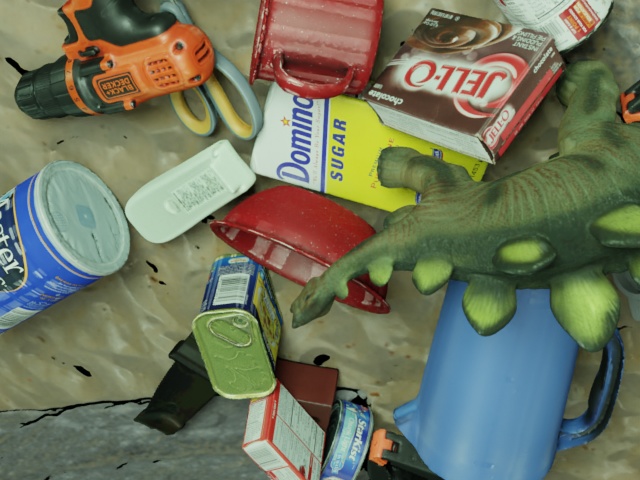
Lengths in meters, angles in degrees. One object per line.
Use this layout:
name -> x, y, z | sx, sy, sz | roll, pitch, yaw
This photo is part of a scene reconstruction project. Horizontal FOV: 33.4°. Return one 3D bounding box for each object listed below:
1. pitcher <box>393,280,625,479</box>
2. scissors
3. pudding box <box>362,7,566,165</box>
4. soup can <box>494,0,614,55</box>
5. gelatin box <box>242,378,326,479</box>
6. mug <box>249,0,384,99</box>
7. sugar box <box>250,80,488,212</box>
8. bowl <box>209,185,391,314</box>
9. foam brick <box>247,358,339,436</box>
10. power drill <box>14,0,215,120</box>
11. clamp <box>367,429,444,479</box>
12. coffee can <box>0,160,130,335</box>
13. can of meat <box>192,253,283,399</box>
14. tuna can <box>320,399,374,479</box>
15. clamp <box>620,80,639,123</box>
pitcher -> 0.167, 0.086, 0.898 | 0.145, 0.149, 0.243 | 35, 134, 34
scissors -> -0.115, -0.156, 0.802 | 0.096, 0.016, 0.201 | -23, 107, 52
pudding box -> 0.099, -0.109, 0.742 | 0.114, 0.090, 0.039 | 24, 161, 45
soup can -> 0.145, -0.183, 0.725 | 0.069, 0.068, 0.102 | -32, 119, 26
gelatin box -> -0.031, 0.180, 0.954 | 0.030, 0.073, 0.089 | -22, 124, 23
mug -> -0.003, -0.140, 0.747 | 0.081, 0.117, 0.093 | 9, 135, -7
sugar box -> 0.040, -0.075, 0.834 | 0.176, 0.048, 0.093 | 14, 128, -6
bowl -> -0.006, 0.001, 0.862 | 0.162, 0.055, 0.162 | 25, 169, 5
foam brick -> -0.026, 0.150, 1.011 | 0.078, 0.051, 0.053 | 10, 128, -2
power drill -> -0.185, -0.175, 0.765 | 0.185, 0.057, 0.187 | -8, 126, 31
clamp -> 0.102, 0.234, 1.017 | 0.165, 0.036, 0.209 | -16, 140, 41
coffee can -> -0.245, 0.009, 0.894 | 0.140, 0.102, 0.102 | -27, 120, 25
can of meat -> -0.069, 0.074, 0.936 | 0.057, 0.084, 0.102 | -6, 127, 11
tuna can -> 0.020, 0.197, 1.021 | 0.033, 0.086, 0.086 | 21, 127, -7
clamp -> 0.313, -0.105, 0.785 | 0.172, 0.039, 0.120 | -15, 121, 25
